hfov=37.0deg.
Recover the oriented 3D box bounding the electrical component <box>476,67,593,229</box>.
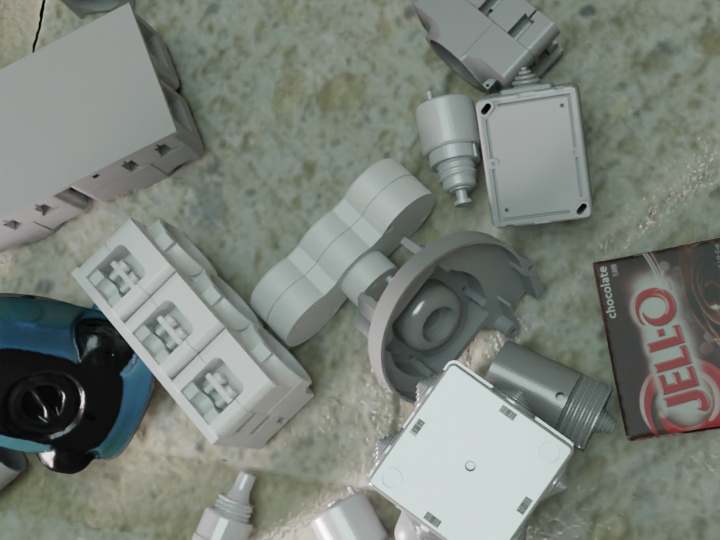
[{"bbox_3d":[0.110,-0.080,0.678,0.062,0.061,0.096,-7,101,14],"label":"electrical component"}]

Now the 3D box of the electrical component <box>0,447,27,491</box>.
[{"bbox_3d":[-0.280,0.151,0.756,0.081,0.043,0.043,-41,72,4],"label":"electrical component"}]

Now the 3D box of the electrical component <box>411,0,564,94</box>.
[{"bbox_3d":[0.082,-0.158,0.719,0.089,0.050,0.055,44,92,18],"label":"electrical component"}]

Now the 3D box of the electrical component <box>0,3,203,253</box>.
[{"bbox_3d":[-0.218,-0.096,0.780,0.186,0.060,0.105,-25,74,9],"label":"electrical component"}]

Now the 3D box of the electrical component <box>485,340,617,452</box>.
[{"bbox_3d":[0.120,0.080,0.665,0.081,0.043,0.043,25,86,18],"label":"electrical component"}]

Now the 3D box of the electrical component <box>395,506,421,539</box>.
[{"bbox_3d":[0.060,0.131,0.661,0.059,0.053,0.095,22,86,8],"label":"electrical component"}]

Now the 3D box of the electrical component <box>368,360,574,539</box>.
[{"bbox_3d":[0.063,0.110,0.610,0.100,0.048,0.099,35,87,9],"label":"electrical component"}]

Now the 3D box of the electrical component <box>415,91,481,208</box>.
[{"bbox_3d":[0.062,-0.080,0.714,0.040,0.040,0.078,-13,76,12],"label":"electrical component"}]

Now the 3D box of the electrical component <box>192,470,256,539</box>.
[{"bbox_3d":[-0.086,0.163,0.708,0.035,0.035,0.061,21,82,18],"label":"electrical component"}]

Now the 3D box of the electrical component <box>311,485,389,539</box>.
[{"bbox_3d":[0.001,0.177,0.679,0.040,0.040,0.078,-33,73,7],"label":"electrical component"}]

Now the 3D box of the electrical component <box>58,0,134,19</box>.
[{"bbox_3d":[-0.199,-0.230,0.813,0.081,0.042,0.063,-4,75,14],"label":"electrical component"}]

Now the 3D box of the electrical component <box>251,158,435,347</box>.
[{"bbox_3d":[0.000,0.000,0.708,0.138,0.052,0.074,-46,72,3],"label":"electrical component"}]

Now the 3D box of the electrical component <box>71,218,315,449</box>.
[{"bbox_3d":[-0.105,0.040,0.708,0.062,0.089,0.150,-44,72,3],"label":"electrical component"}]
